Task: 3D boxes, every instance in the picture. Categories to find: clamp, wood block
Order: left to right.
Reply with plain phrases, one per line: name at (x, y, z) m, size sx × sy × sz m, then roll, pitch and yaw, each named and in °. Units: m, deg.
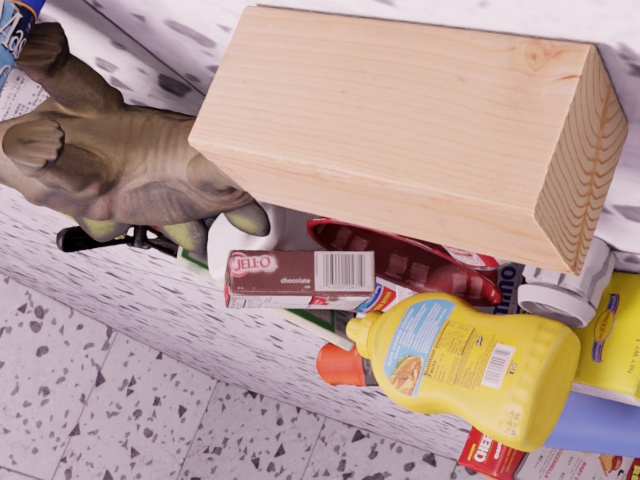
clamp at (-0.205, -0.010, 1.159) m, size 0.164 × 0.036 × 0.210 m, roll 8°, pitch -168°, yaw -17°
wood block at (0.045, -0.057, 0.576) m, size 0.206 × 0.091 × 0.090 m, roll 14°, pitch 165°, yaw 32°

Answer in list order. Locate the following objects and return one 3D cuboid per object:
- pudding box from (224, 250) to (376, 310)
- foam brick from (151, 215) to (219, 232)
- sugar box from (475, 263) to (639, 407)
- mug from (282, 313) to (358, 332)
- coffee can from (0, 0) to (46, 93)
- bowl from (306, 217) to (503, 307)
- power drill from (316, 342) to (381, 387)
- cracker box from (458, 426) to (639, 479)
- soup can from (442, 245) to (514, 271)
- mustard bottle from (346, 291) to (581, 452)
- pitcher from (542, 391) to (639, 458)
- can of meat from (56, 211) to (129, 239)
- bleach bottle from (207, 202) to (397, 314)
pudding box at (-0.018, 0.032, 0.832) m, size 0.113 × 0.039 × 0.090 m, roll 2°, pitch 170°, yaw -6°
foam brick at (-0.138, -0.033, 1.072) m, size 0.078 × 0.053 × 0.051 m, roll 13°, pitch 165°, yaw 33°
sugar box at (0.194, 0.068, 0.837) m, size 0.177 × 0.093 × 0.048 m, roll 7°, pitch 160°, yaw 48°
mug at (0.001, 0.055, 1.135) m, size 0.093 × 0.081 × 0.117 m, roll 26°, pitch 167°, yaw -17°
coffee can at (-0.241, -0.125, 0.664) m, size 0.103 × 0.140 × 0.103 m, roll 21°, pitch 167°, yaw 5°
bowl at (0.073, -0.004, 0.827) m, size 0.162 × 0.055 × 0.162 m, roll 21°, pitch 167°, yaw 5°
power drill at (0.118, 0.124, 1.099) m, size 0.185 × 0.057 × 0.187 m, roll -6°, pitch 170°, yaw 42°
cracker box at (0.261, 0.192, 1.073) m, size 0.213 × 0.164 × 0.072 m, roll 29°, pitch 168°, yaw -26°
soup can at (0.090, -0.030, 0.662) m, size 0.069 × 0.068 × 0.102 m, roll 14°, pitch 165°, yaw 33°
mustard bottle at (0.097, 0.090, 0.823) m, size 0.192 × 0.096 × 0.058 m, roll 14°, pitch 165°, yaw 41°
pitcher at (0.259, 0.117, 0.891) m, size 0.145 × 0.149 × 0.243 m, roll 47°, pitch 154°, yaw -27°
can of meat at (-0.215, -0.057, 1.031) m, size 0.058 × 0.084 × 0.102 m, roll 10°, pitch 162°, yaw 41°
bleach bottle at (0.029, 0.023, 0.956) m, size 0.250 × 0.068 × 0.103 m, roll 17°, pitch 142°, yaw -33°
